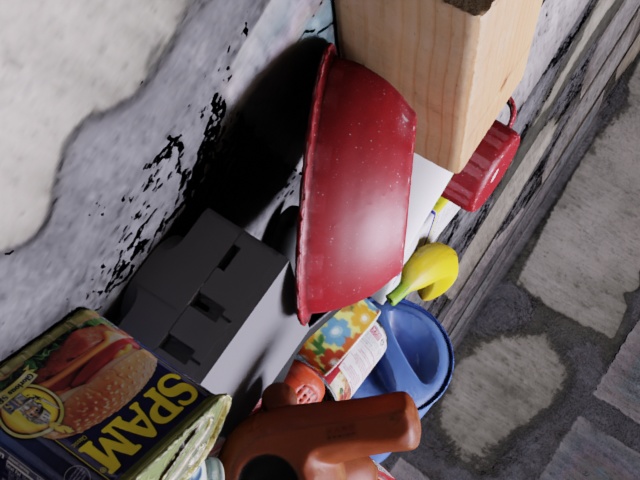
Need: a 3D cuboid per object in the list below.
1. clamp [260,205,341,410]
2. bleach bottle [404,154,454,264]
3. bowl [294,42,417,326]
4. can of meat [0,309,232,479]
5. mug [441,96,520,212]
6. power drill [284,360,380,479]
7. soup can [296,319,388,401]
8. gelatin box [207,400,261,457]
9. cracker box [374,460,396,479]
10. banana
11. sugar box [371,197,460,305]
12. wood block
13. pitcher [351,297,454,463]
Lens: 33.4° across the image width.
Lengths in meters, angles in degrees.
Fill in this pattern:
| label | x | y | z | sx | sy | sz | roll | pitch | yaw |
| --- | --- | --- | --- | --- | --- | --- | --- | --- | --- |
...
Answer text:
| label | x | y | z | sx | sy | sz | roll | pitch | yaw |
| --- | --- | --- | --- | --- | --- | --- | --- | --- | --- |
| clamp | -0.033 | 0.074 | 0.788 | 0.210 | 0.036 | 0.164 | -58 | 153 | 10 |
| bleach bottle | 0.070 | -0.046 | 0.865 | 0.251 | 0.068 | 0.102 | 104 | 8 | -65 |
| bowl | 0.024 | -0.029 | 0.608 | 0.162 | 0.055 | 0.162 | 6 | 89 | -85 |
| can of meat | -0.104 | 0.087 | 0.487 | 0.101 | 0.084 | 0.057 | -40 | 158 | -52 |
| mug | 0.128 | -0.087 | 0.936 | 0.117 | 0.081 | 0.093 | -55 | 167 | -10 |
| power drill | -0.029 | 0.220 | 0.915 | 0.184 | 0.057 | 0.187 | -47 | 122 | -10 |
| soup can | 0.013 | 0.117 | 1.023 | 0.102 | 0.068 | 0.069 | -47 | 163 | -41 |
| gelatin box | -0.084 | 0.129 | 0.713 | 0.089 | 0.030 | 0.073 | -14 | 134 | -44 |
| cracker box | -0.046 | 0.278 | 1.008 | 0.164 | 0.072 | 0.213 | 35 | 87 | -38 |
| banana | 0.107 | 0.032 | 1.056 | 0.070 | 0.037 | 0.197 | -37 | 168 | 11 |
| sugar box | 0.101 | -0.025 | 1.068 | 0.176 | 0.048 | 0.093 | -45 | 163 | -33 |
| wood block | 0.070 | -0.129 | 0.613 | 0.090 | 0.090 | 0.206 | -56 | 167 | -13 |
| pitcher | 0.059 | 0.163 | 1.201 | 0.149 | 0.145 | 0.243 | -37 | 163 | -25 |
